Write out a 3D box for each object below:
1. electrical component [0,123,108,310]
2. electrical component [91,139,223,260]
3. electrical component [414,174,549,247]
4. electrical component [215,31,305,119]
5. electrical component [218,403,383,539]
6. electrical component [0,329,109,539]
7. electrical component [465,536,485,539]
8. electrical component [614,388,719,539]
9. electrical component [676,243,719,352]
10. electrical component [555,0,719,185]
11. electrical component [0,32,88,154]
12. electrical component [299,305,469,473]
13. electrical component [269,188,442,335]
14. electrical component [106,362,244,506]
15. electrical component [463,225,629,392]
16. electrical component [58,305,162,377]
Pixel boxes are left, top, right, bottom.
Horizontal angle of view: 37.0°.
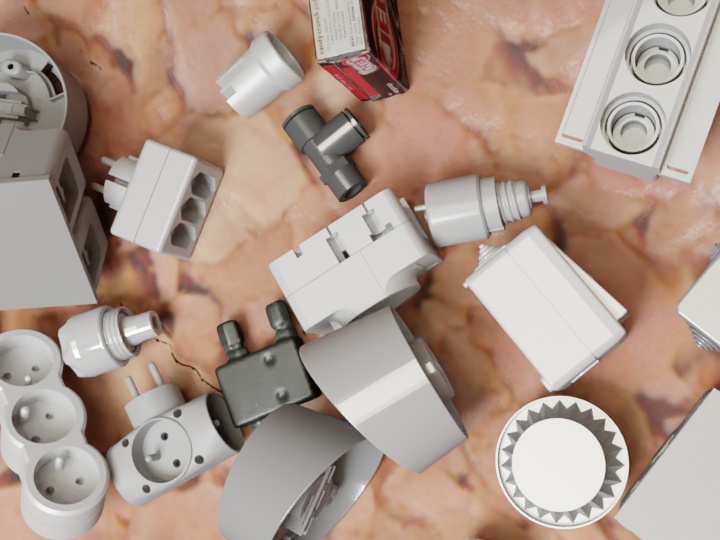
[{"bbox_3d":[-0.269,-0.030,0.693,0.186,0.105,0.060,-4,44,4],"label":"electrical component"},{"bbox_3d":[-0.142,-0.052,0.709,0.077,0.047,0.065,22,90,16],"label":"electrical component"},{"bbox_3d":[0.074,-0.039,0.652,0.078,0.040,0.040,-10,82,14],"label":"electrical component"},{"bbox_3d":[-0.066,-0.126,0.700,0.046,0.040,0.040,-38,76,14],"label":"electrical component"},{"bbox_3d":[-0.036,0.129,0.637,0.064,0.099,0.099,23,91,23],"label":"electrical component"},{"bbox_3d":[-0.209,0.113,0.704,0.052,0.073,0.138,-15,60,-29],"label":"electrical component"},{"bbox_3d":[0.070,0.191,0.629,0.043,0.043,0.062,18,91,16],"label":"electrical component"},{"bbox_3d":[0.226,0.144,0.581,0.150,0.062,0.089,37,95,16],"label":"electrical component"},{"bbox_3d":[0.237,0.017,0.597,0.100,0.048,0.099,40,95,15],"label":"electrical component"},{"bbox_3d":[0.172,-0.116,0.621,0.079,0.063,0.121,20,90,16],"label":"electrical component"},{"bbox_3d":[-0.239,-0.107,0.731,0.099,0.064,0.099,-2,82,15],"label":"electrical component"},{"bbox_3d":[0.018,0.071,0.627,0.064,0.099,0.099,-31,77,4],"label":"electrical component"},{"bbox_3d":[0.000,0.000,0.663,0.089,0.050,0.055,-32,77,10],"label":"electrical component"},{"bbox_3d":[-0.126,0.099,0.690,0.077,0.044,0.079,-30,78,11],"label":"electrical component"},{"bbox_3d":[0.108,0.016,0.626,0.061,0.062,0.096,-40,76,8],"label":"electrical component"},{"bbox_3d":[-0.162,0.044,0.706,0.062,0.043,0.043,-18,80,11],"label":"electrical component"}]
